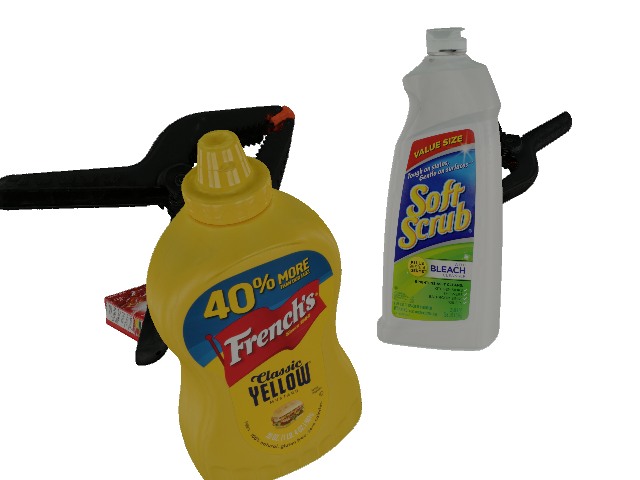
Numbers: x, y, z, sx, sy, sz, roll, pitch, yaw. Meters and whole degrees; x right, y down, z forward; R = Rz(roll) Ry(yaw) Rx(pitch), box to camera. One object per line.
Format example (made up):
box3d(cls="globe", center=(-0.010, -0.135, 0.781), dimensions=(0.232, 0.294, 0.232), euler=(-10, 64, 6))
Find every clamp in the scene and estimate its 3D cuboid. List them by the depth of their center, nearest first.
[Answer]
box3d(cls="clamp", center=(-0.091, -0.021, 0.717), dimensions=(0.209, 0.165, 0.036), euler=(-30, -21, -24))
box3d(cls="clamp", center=(0.195, -0.106, 1.169), dimensions=(0.120, 0.039, 0.171), euler=(21, 49, 18))

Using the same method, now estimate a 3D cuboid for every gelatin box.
box3d(cls="gelatin box", center=(-0.137, 0.062, 0.958), dimensions=(0.089, 0.030, 0.073), euler=(-18, 27, -39))

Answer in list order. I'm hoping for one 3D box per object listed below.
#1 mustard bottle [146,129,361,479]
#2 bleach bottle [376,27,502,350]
box3d(cls="mustard bottle", center=(-0.034, 0.032, 0.525), dimensions=(0.096, 0.191, 0.058), euler=(-21, 37, -17))
box3d(cls="bleach bottle", center=(0.094, -0.041, 0.851), dimensions=(0.103, 0.251, 0.068), euler=(3, 15, 23))
